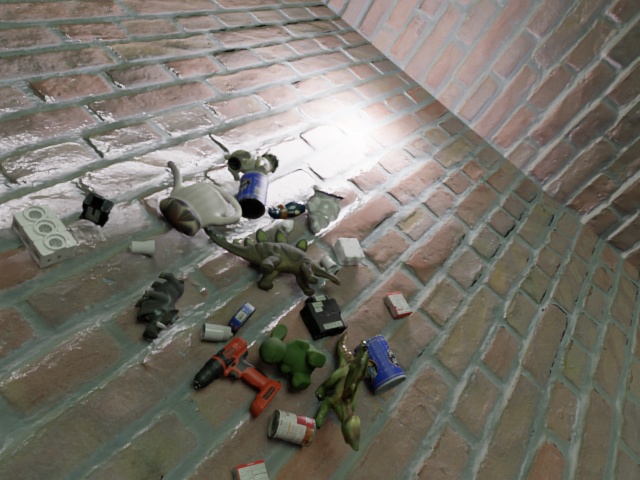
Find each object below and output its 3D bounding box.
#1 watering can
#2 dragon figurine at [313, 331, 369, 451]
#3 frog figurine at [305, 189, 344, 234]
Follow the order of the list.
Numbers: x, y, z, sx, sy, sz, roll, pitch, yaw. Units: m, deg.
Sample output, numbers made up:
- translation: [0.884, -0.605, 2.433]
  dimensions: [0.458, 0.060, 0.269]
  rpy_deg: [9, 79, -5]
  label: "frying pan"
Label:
- translation: [-0.415, -0.132, 1.628]
  dimensions: [0.350, 0.101, 0.228]
  rpy_deg: [31, 39, 17]
  label: "watering can"
- translation: [0.085, 0.363, 1.378]
  dimensions: [0.122, 0.237, 0.421]
  rpy_deg: [20, 44, -12]
  label: "dragon figurine"
- translation: [0.006, -0.096, 1.898]
  dimensions: [0.136, 0.122, 0.161]
  rpy_deg: [24, 77, -37]
  label: "frog figurine"
